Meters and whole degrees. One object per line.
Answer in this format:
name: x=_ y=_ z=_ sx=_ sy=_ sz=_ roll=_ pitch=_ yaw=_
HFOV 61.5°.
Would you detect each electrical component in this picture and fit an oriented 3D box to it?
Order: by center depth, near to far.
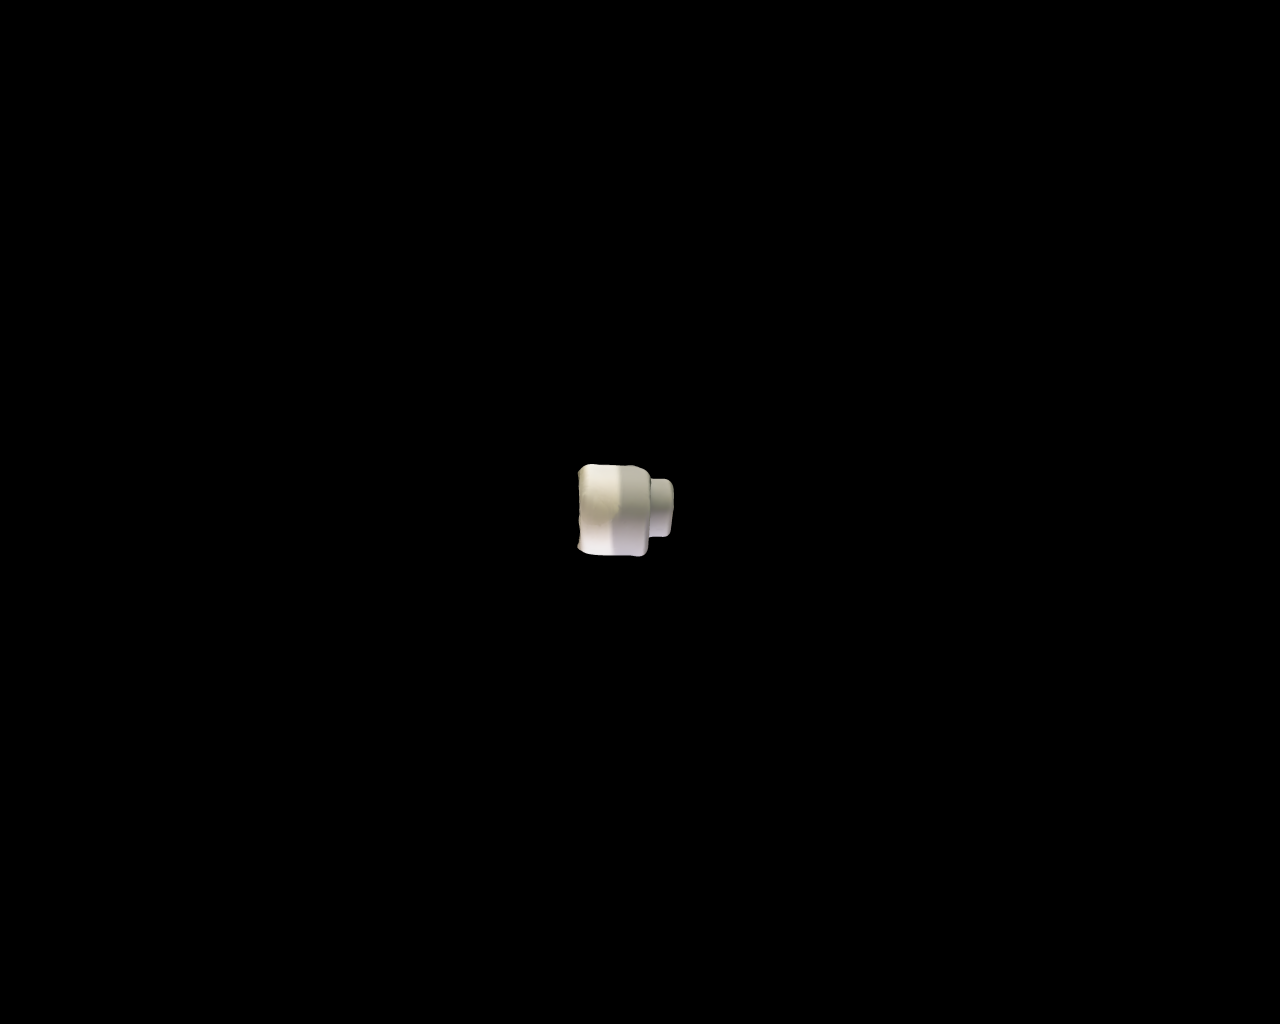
electrical component: x=0.001 y=-0.003 z=0.650 sx=0.074 sy=0.052 sz=0.138 roll=0 pitch=2 yaw=-4
